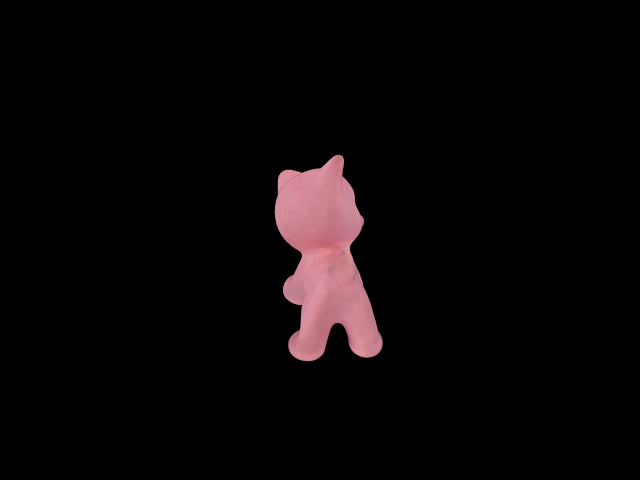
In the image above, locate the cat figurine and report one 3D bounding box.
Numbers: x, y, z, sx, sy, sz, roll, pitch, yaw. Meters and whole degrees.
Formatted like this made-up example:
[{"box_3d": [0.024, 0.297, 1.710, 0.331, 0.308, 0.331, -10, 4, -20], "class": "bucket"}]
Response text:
[{"box_3d": [0.004, 0.001, 0.400, 0.067, 0.118, 0.127, -6, 32, -9], "class": "cat figurine"}]
